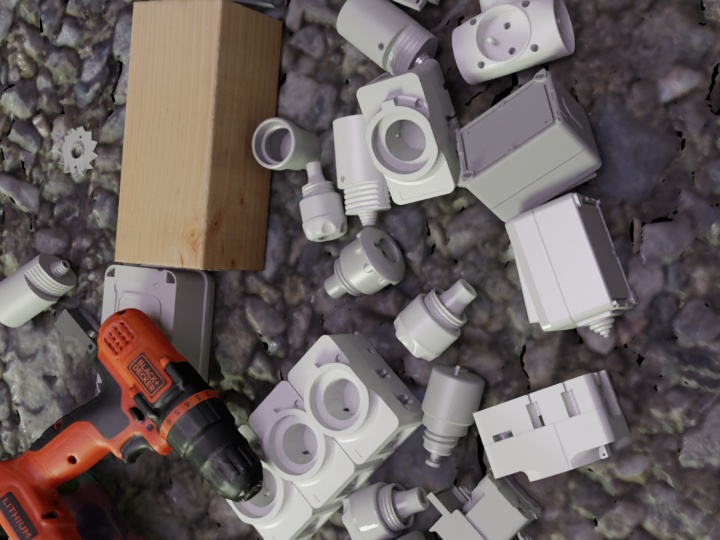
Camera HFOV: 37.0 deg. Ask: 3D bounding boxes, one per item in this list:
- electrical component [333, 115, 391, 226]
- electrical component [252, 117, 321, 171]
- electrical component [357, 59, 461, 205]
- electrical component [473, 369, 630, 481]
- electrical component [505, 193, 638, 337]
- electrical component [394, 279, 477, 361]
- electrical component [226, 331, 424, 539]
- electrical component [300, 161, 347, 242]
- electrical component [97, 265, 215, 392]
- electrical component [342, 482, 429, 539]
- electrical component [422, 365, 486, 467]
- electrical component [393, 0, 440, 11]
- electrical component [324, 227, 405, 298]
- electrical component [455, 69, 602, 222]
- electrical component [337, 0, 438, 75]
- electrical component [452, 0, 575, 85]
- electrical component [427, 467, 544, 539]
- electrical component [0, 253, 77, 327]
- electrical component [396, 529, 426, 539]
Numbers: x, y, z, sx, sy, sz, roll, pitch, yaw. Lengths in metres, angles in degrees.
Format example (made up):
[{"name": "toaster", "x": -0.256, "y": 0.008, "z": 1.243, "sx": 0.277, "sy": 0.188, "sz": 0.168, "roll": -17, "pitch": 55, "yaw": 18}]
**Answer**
[{"name": "electrical component", "x": 0.004, "y": -0.074, "z": 0.821, "sx": 0.043, "sy": 0.043, "sz": 0.081, "roll": -6, "pitch": 86, "yaw": 28}, {"name": "electrical component", "x": -0.057, "y": -0.098, "z": 0.852, "sx": 0.040, "sy": 0.046, "sz": 0.040, "roll": -1, "pitch": 88, "yaw": 28}, {"name": "electrical component", "x": 0.039, "y": -0.099, "z": 0.778, "sx": 0.050, "sy": 0.055, "sz": 0.089, "roll": -12, "pitch": 107, "yaw": 27}, {"name": "electrical component", "x": 0.134, "y": 0.110, "z": 0.743, "sx": 0.089, "sy": 0.050, "sz": 0.055, "roll": -24, "pitch": 78, "yaw": 26}, {"name": "electrical component", "x": 0.143, "y": 0.003, "z": 0.734, "sx": 0.061, "sy": 0.062, "sz": 0.096, "roll": -23, "pitch": 78, "yaw": 26}, {"name": "electrical component", "x": 0.058, "y": 0.033, "z": 0.789, "sx": 0.062, "sy": 0.043, "sz": 0.043, "roll": -46, "pitch": 69, "yaw": 19}, {"name": "electrical component", "x": -0.035, "y": 0.131, "z": 0.825, "sx": 0.150, "sy": 0.062, "sz": 0.089, "roll": -48, "pitch": 69, "yaw": 18}, {"name": "electrical component", "x": -0.031, "y": -0.055, "z": 0.844, "sx": 0.035, "sy": 0.035, "sz": 0.061, "roll": -17, "pitch": 78, "yaw": 27}, {"name": "electrical component", "x": -0.170, "y": 0.053, "z": 0.902, "sx": 0.078, "sy": 0.057, "sz": 0.113, "roll": 5, "pitch": 91, "yaw": 28}, {"name": "electrical component", "x": 0.021, "y": 0.179, "z": 0.805, "sx": 0.062, "sy": 0.043, "sz": 0.043, "roll": -24, "pitch": 78, "yaw": 24}, {"name": "electrical component", "x": 0.064, "y": 0.105, "z": 0.785, "sx": 0.040, "sy": 0.040, "sz": 0.078, "roll": 19, "pitch": 98, "yaw": 27}, {"name": "electrical component", "x": 0.013, "y": -0.253, "z": 0.802, "sx": 0.121, "sy": 0.063, "sz": 0.078, "roll": 29, "pitch": 79, "yaw": 26}, {"name": "electrical component", "x": 0.000, "y": 0.000, "z": 0.821, "sx": 0.062, "sy": 0.048, "sz": 0.048, "roll": -34, "pitch": 74, "yaw": 30}, {"name": "electrical component", "x": 0.112, "y": -0.079, "z": 0.746, "sx": 0.096, "sy": 0.061, "sz": 0.061, "roll": -33, "pitch": 37, "yaw": 26}, {"name": "electrical component", "x": 0.025, "y": -0.173, "z": 0.812, "sx": 0.081, "sy": 0.043, "sz": 0.043, "roll": 42, "pitch": 107, "yaw": 22}, {"name": "electrical component", "x": 0.106, "y": -0.181, "z": 0.769, "sx": 0.077, "sy": 0.044, "sz": 0.079, "roll": -13, "pitch": 82, "yaw": 27}, {"name": "electrical component", "x": 0.092, "y": 0.178, "z": 0.768, "sx": 0.081, "sy": 0.042, "sz": 0.063, "roll": 46, "pitch": 107, "yaw": 21}, {"name": "electrical component", "x": -0.295, "y": 0.014, "z": 0.977, "sx": 0.081, "sy": 0.043, "sz": 0.043, "roll": -32, "pitch": 75, "yaw": 23}, {"name": "electrical component", "x": 0.006, "y": 0.258, "z": 0.805, "sx": 0.138, "sy": 0.052, "sz": 0.073, "roll": -35, "pitch": 73, "yaw": 23}]
